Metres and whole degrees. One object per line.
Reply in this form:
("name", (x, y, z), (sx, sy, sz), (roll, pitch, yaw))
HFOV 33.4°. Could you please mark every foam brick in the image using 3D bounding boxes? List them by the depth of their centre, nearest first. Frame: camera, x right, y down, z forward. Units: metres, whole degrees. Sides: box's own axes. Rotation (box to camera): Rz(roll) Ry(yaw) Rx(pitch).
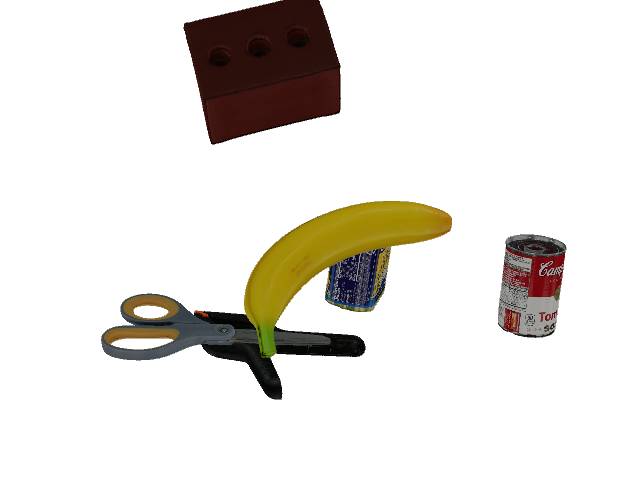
("foam brick", (-0.032, -0.096, 0.596), (0.078, 0.053, 0.051), (-15, -21, -4))

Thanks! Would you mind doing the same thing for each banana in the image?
("banana", (0.011, 0.012, 0.798), (0.197, 0.069, 0.037), (-34, -7, -27))

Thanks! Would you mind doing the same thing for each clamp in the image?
("clamp", (-0.075, 0.125, 1.244), (0.210, 0.036, 0.164), (13, 21, 29))

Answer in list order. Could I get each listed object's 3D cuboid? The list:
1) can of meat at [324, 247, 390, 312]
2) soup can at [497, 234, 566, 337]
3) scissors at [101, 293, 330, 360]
("can of meat", (0.041, 0.019, 1.103), (0.057, 0.084, 0.102), (11, 15, 12))
("soup can", (0.240, 0.052, 1.219), (0.068, 0.102, 0.068), (3, 18, -1))
("scissors", (-0.099, 0.075, 0.975), (0.201, 0.016, 0.096), (-5, 34, -12))
